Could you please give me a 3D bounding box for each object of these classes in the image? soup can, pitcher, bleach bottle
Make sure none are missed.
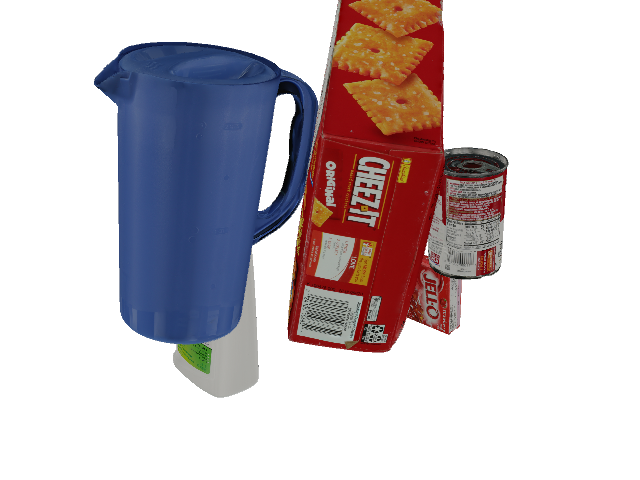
[{"bbox_3d":[0.131,-0.024,0.955,0.068,0.102,0.068,-1,24,0],"label":"soup can"},{"bbox_3d":[-0.100,-0.040,0.907,0.149,0.243,0.144,16,25,19],"label":"pitcher"},{"bbox_3d":[-0.109,0.032,1.092,0.067,0.251,0.103,-19,33,-34],"label":"bleach bottle"}]

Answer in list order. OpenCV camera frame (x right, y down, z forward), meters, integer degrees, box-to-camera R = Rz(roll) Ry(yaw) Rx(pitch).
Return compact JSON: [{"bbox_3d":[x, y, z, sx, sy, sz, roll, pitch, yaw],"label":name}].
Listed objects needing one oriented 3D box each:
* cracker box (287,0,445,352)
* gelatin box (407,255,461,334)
[{"bbox_3d":[0.032,-0.064,0.655,0.072,0.164,0.213,9,44,0],"label":"cracker box"},{"bbox_3d":[0.142,0.067,1.361,0.073,0.089,0.030,21,35,37],"label":"gelatin box"}]
